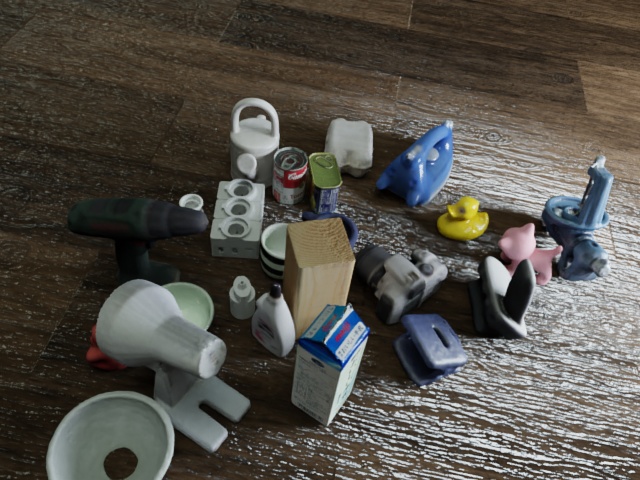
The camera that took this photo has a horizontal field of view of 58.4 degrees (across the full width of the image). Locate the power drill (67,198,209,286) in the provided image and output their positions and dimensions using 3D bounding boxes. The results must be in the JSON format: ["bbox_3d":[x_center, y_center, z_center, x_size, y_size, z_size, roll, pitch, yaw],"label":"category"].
[{"bbox_3d":[-0.292,0.008,0.957,0.229,0.208,0.075,10,50,1],"label":"power drill"}]

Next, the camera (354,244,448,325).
[{"bbox_3d":[0.138,0.056,1.041,0.143,0.101,0.136,-31,60,-28],"label":"camera"}]

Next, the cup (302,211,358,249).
[{"bbox_3d":[0.010,0.004,1.073,0.117,0.095,0.092,34,54,20],"label":"cup"}]

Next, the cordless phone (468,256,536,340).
[{"bbox_3d":[0.332,0.074,0.996,0.094,0.185,0.147,1,50,-6],"label":"cordless phone"}]

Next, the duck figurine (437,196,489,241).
[{"bbox_3d":[0.296,-0.051,1.161,0.104,0.086,0.077,-2,51,-8],"label":"duck figurine"}]

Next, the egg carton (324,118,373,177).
[{"bbox_3d":[0.064,-0.208,1.272,0.107,0.069,0.150,6,50,-2],"label":"egg carton"}]

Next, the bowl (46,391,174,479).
[{"bbox_3d":[-0.285,0.303,0.800,0.167,0.075,0.167,4,50,-4],"label":"bowl"}]

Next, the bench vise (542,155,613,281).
[{"bbox_3d":[0.519,-0.038,1.091,0.122,0.220,0.207,-15,54,-18],"label":"bench vise"}]

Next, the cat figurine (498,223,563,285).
[{"bbox_3d":[0.396,0.019,1.094,0.127,0.118,0.067,12,50,3],"label":"cat figurine"}]

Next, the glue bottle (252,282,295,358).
[{"bbox_3d":[-0.074,0.120,0.914,0.078,0.173,0.037,33,54,19],"label":"glue bottle"}]

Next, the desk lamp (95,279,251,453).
[{"bbox_3d":[-0.204,0.175,0.826,0.203,0.213,0.118,28,53,16],"label":"desk lamp"}]

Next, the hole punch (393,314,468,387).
[{"bbox_3d":[0.187,0.172,0.957,0.101,0.091,0.108,-16,54,-19],"label":"hole punch"}]

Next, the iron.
[{"bbox_3d":[0.232,-0.188,1.230,0.118,0.141,0.259,32,54,19],"label":"iron"}]

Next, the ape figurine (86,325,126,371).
[{"bbox_3d":[-0.333,0.161,0.900,0.078,0.092,0.076,-34,61,-29],"label":"ape figurine"}]

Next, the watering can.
[{"bbox_3d":[-0.130,-0.197,1.157,0.101,0.194,0.172,-9,52,-14],"label":"watering can"}]
